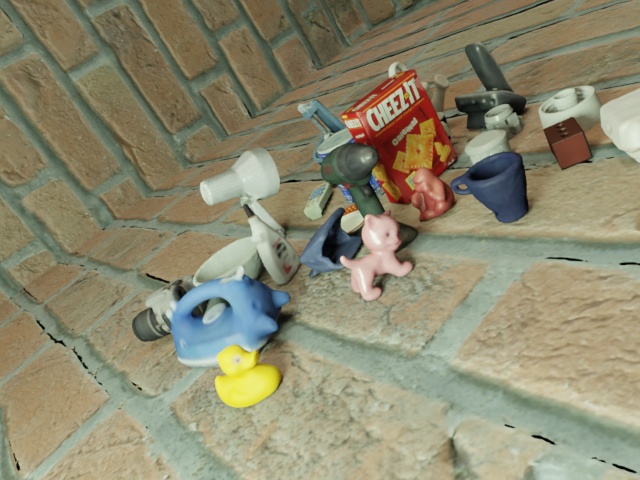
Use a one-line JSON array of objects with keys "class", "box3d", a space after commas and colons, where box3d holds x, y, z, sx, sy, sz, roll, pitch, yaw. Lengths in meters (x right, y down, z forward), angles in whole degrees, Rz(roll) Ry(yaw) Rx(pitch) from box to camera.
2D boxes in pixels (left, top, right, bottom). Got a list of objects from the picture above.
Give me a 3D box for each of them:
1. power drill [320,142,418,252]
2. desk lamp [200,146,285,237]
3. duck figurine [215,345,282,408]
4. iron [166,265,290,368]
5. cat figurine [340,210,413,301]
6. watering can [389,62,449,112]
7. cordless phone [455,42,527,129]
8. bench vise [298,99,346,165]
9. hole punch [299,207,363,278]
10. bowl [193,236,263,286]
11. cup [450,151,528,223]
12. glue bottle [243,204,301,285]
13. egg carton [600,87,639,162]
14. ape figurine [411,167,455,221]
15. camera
[{"class": "power drill", "box3d": [0.083, -0.081, 1.000, 0.076, 0.209, 0.229, -37, 22, -11]}, {"class": "desk lamp", "box3d": [-0.167, -0.083, 1.334, 0.203, 0.214, 0.117, -42, 24, -23]}, {"class": "duck figurine", "box3d": [-0.120, 0.195, 0.854, 0.104, 0.086, 0.077, -22, 24, 25]}, {"class": "iron", "box3d": [-0.187, 0.134, 1.000, 0.257, 0.142, 0.119, -22, 24, 24]}, {"class": "cat figurine", "box3d": [0.088, 0.013, 0.918, 0.128, 0.118, 0.067, -38, 23, -13]}, {"class": "watering can", "box3d": [0.229, -0.342, 1.377, 0.172, 0.194, 0.101, -24, 23, 20]}, {"class": "cordless phone", "box3d": [0.342, -0.336, 1.224, 0.094, 0.185, 0.147, -41, 23, -19]}, {"class": "bench vise", "box3d": [0.035, -0.279, 1.470, 0.121, 0.220, 0.208, -14, 29, 39]}, {"class": "hole punch", "box3d": [0.010, 0.004, 1.078, 0.100, 0.091, 0.109, -14, 28, 38]}, {"class": "bowl", "box3d": [-0.181, 0.069, 1.218, 0.167, 0.075, 0.167, -27, 22, 13]}, {"class": "cup", "box3d": [0.268, -0.071, 0.885, 0.117, 0.095, 0.092, -16, 27, 36]}, {"class": "glue bottle", "box3d": [-0.103, 0.001, 1.124, 0.037, 0.173, 0.078, -18, 26, 32]}, {"class": "egg carton", "box3d": [0.484, -0.177, 0.853, 0.107, 0.069, 0.150, -24, 23, 19]}, {"class": "ape figurine", "box3d": [0.195, -0.088, 1.021, 0.076, 0.092, 0.077, -35, 22, -6]}, {"class": "camera", "box3d": [-0.327, 0.147, 1.213, 0.136, 0.101, 0.143, -26, 23, 16]}]
